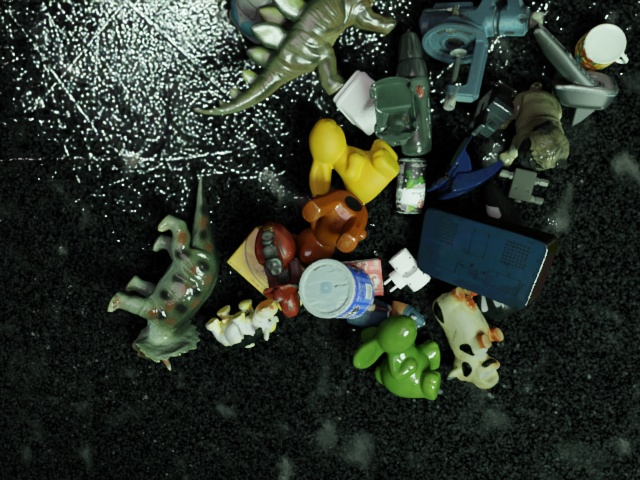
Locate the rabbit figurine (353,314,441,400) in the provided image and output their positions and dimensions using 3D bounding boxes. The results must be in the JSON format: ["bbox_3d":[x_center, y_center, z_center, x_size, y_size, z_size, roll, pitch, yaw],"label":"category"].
[{"bbox_3d":[0.148,0.204,1.026,0.159,0.121,0.170,-1,126,24],"label":"rabbit figurine"}]

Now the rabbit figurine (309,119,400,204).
[{"bbox_3d":[0.045,-0.153,1.024,0.173,0.122,0.162,39,122,-17],"label":"rabbit figurine"}]

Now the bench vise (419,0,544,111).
[{"bbox_3d":[0.279,-0.343,0.968,0.224,0.128,0.240,12,78,13],"label":"bench vise"}]

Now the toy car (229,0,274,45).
[{"bbox_3d":[-0.103,-0.463,1.025,0.161,0.103,0.109,-42,90,10],"label":"toy car"}]

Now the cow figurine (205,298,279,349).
[{"bbox_3d":[-0.139,0.173,1.072,0.167,0.068,0.098,-17,111,35],"label":"cow figurine"}]

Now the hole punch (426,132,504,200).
[{"bbox_3d":[0.265,-0.120,0.996,0.092,0.142,0.116,36,86,-1],"label":"hole punch"}]

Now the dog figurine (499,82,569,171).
[{"bbox_3d":[0.389,-0.204,0.941,0.121,0.190,0.172,-7,92,7],"label":"dog figurine"}]

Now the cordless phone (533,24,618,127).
[{"bbox_3d":[0.432,-0.306,0.944,0.184,0.146,0.089,48,126,-7],"label":"cordless phone"}]

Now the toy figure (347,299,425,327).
[{"bbox_3d":[0.130,0.146,1.063,0.155,0.064,0.057,2,85,8],"label":"toy figure"}]

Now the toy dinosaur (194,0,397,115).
[{"bbox_3d":[-0.023,-0.367,0.988,0.198,0.105,0.471,42,90,-21],"label":"toy dinosaur"}]

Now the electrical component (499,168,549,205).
[{"bbox_3d":[0.387,-0.103,1.033,0.094,0.021,0.063,15,97,5],"label":"electrical component"}]

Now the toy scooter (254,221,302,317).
[{"bbox_3d":[-0.077,0.055,0.977,0.075,0.135,0.183,-14,90,6],"label":"toy scooter"}]

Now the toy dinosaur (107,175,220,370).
[{"bbox_3d":[-0.280,0.085,1.087,0.192,0.131,0.404,33,93,-9],"label":"toy dinosaur"}]

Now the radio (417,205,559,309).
[{"bbox_3d":[0.294,0.026,0.974,0.230,0.073,0.131,22,111,36],"label":"radio"}]

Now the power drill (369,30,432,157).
[{"bbox_3d":[0.149,-0.257,0.960,0.086,0.207,0.231,-3,106,17],"label":"power drill"}]

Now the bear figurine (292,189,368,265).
[{"bbox_3d":[0.000,-0.004,1.008,0.120,0.132,0.196,44,128,0],"label":"bear figurine"}]

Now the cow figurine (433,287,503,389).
[{"bbox_3d":[0.279,0.192,1.030,0.127,0.085,0.195,-39,73,49],"label":"cow figurine"}]

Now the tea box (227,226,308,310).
[{"bbox_3d":[-0.088,0.061,1.080,0.170,0.068,0.098,40,98,3],"label":"tea box"}]

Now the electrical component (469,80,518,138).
[{"bbox_3d":[0.312,-0.227,0.975,0.048,0.119,0.075,30,141,-10],"label":"electrical component"}]

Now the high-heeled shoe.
[{"bbox_3d":[0.330,0.024,1.042,0.145,0.086,0.249,-31,71,38],"label":"high-heeled shoe"}]
